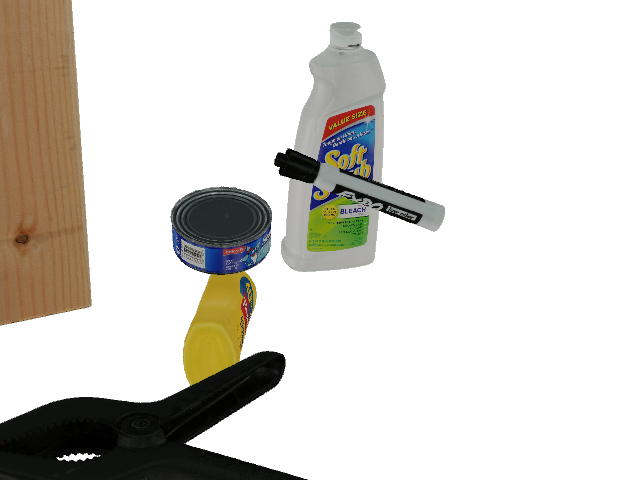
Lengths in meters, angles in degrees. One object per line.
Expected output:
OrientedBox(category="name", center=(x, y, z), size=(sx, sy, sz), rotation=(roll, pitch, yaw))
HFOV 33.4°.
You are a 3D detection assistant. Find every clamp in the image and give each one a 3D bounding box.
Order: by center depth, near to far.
OrientedBox(category="clamp", center=(-0.096, 0.111, 0.594), size=(0.210, 0.036, 0.164), rotation=(-1, 23, -9))

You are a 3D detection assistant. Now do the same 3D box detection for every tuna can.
OrientedBox(category="tuna can", center=(-0.084, -0.009, 0.910), size=(0.086, 0.034, 0.086), rotation=(2, 37, -1))

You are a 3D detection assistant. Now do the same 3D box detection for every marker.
OrientedBox(category="marker", center=(0.026, -0.034, 0.712), size=(0.121, 0.020, 0.020), rotation=(20, -5, -15))

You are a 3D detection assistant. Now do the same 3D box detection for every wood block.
OrientedBox(category="wood block", center=(-0.191, -0.063, 0.606), size=(0.090, 0.206, 0.090), rotation=(-11, 27, -27))

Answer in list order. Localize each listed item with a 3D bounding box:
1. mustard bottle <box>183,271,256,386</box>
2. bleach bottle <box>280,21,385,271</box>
OrientedBox(category="mustard bottle", center=(-0.106, 0.083, 1.177), size=(0.058, 0.096, 0.191), rotation=(1, 27, 4))
OrientedBox(category="bleach bottle", center=(0.013, -0.094, 1.078), size=(0.102, 0.251, 0.068), rotation=(-5, 28, -12))
